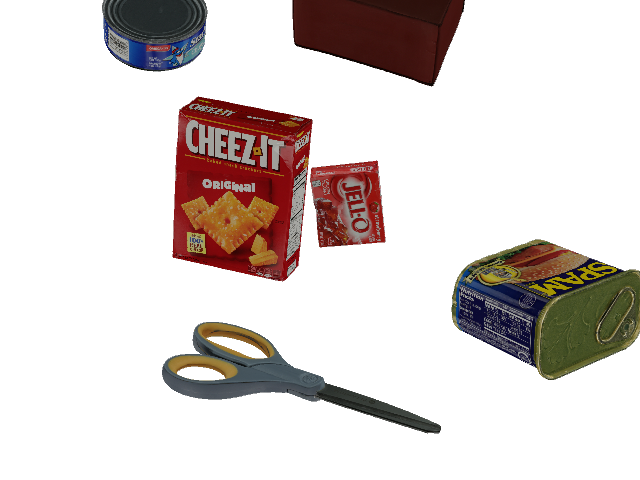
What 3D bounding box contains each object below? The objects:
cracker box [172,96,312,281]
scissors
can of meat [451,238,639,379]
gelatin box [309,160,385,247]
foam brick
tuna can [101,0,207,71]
[{"bbox_3d":[-0.106,-0.065,1.401,0.164,0.214,0.072,13,27,14],"label":"cracker box"},{"bbox_3d":[-0.026,0.104,0.728,0.202,0.016,0.096,24,32,37],"label":"scissors"},{"bbox_3d":[0.150,0.042,0.711,0.101,0.057,0.084,-16,25,-33],"label":"can of meat"},{"bbox_3d":[0.030,-0.038,1.149,0.073,0.089,0.030,-5,29,5],"label":"gelatin box"},{"bbox_3d":[0.030,-0.122,0.536,0.078,0.053,0.051,18,-24,11],"label":"foam brick"},{"bbox_3d":[-0.138,-0.179,0.887,0.086,0.086,0.034,0,-41,-9],"label":"tuna can"}]
